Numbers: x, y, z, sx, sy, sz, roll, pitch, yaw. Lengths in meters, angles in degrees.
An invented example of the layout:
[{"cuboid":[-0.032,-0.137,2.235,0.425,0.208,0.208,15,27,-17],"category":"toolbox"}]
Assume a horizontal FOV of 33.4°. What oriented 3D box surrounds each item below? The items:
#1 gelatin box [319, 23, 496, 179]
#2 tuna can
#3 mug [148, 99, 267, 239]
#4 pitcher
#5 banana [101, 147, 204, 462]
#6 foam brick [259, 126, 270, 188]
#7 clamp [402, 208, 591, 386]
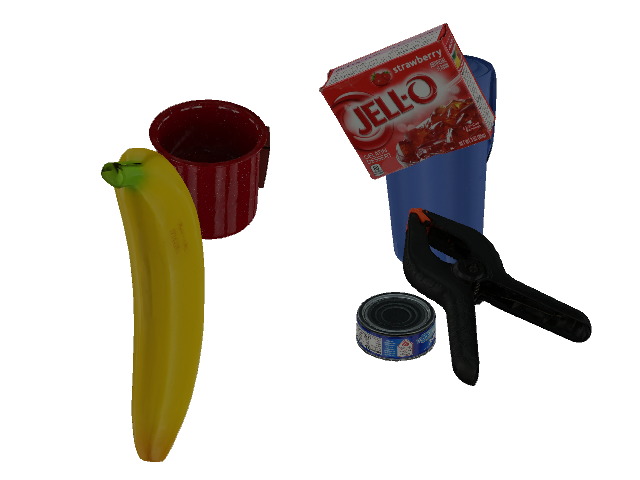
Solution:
[{"cuboid":[0.055,-0.086,0.675,0.089,0.073,0.030,-18,29,28],"category":"gelatin box"},{"cuboid":[0.081,0.091,1.141,0.086,0.034,0.086,-1,30,1],"category":"tuna can"},{"cuboid":[-0.099,-0.050,0.857,0.093,0.081,0.117,31,46,27],"category":"mug"},{"cuboid":[0.143,-0.096,1.266,0.149,0.243,0.145,-4,25,2],"category":"pitcher"},{"cuboid":[-0.086,0.026,0.547,0.037,0.198,0.069,16,41,21],"category":"banana"},{"cuboid":[-0.095,-0.094,1.149,0.078,0.051,0.053,5,30,-4],"category":"foam brick"},{"cuboid":[0.127,0.035,0.830,0.120,0.039,0.171,-6,46,-24],"category":"clamp"}]
